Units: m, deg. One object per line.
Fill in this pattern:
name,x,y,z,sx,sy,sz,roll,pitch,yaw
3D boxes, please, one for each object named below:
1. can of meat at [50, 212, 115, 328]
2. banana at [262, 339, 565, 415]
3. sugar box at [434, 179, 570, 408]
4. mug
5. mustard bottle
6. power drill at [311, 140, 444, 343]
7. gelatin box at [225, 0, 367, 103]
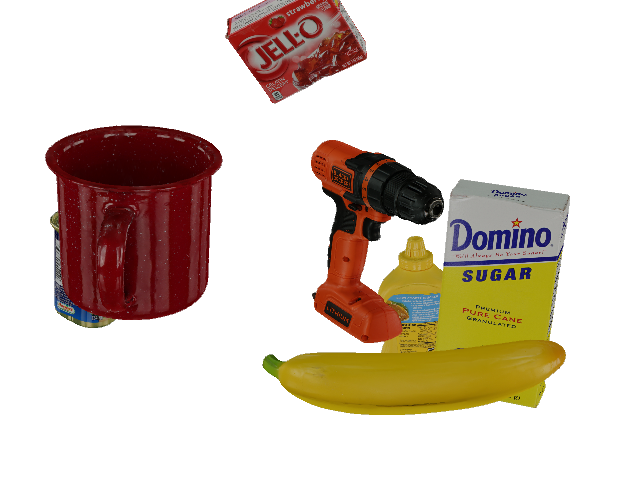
can of meat,-0.170,0.011,0.860,0.057,0.084,0.101,21,31,20
banana,0.060,0.082,0.671,0.198,0.037,0.069,-1,25,2
sugar box,0.146,0.044,0.877,0.093,0.176,0.048,9,24,17
mug,-0.101,-0.004,0.574,0.093,0.081,0.117,3,26,-3
mustard bottle,0.116,0.086,1.281,0.096,0.192,0.058,-2,22,6
power drill,0.053,0.004,1.079,0.057,0.188,0.185,-9,25,-32
gelatin box,-0.019,-0.157,0.838,0.089,0.030,0.073,-23,-51,18
